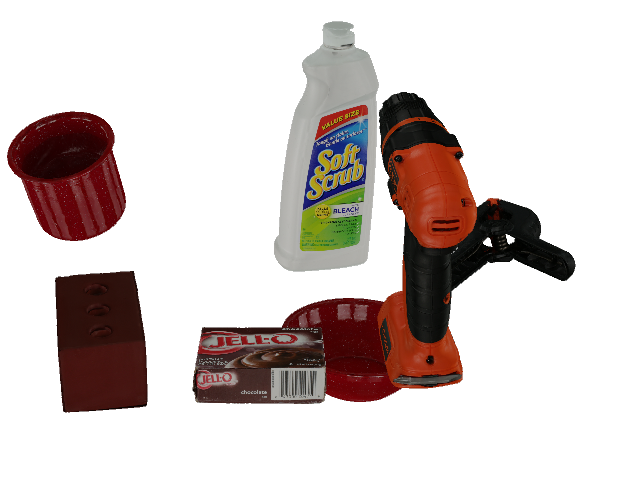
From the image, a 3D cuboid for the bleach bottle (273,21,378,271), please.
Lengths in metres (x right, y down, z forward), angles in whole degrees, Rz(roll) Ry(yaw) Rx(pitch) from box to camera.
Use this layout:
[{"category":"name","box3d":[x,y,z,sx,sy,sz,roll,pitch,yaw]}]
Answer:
[{"category":"bleach bottle","box3d":[0.006,-0.094,1.078,0.102,0.251,0.068,-5,28,-13]}]

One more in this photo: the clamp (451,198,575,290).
[{"category":"clamp","box3d":[0.169,0.002,0.953,0.120,0.039,0.171,1,26,16]}]

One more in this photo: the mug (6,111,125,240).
[{"category":"mug","box3d":[-0.221,-0.063,0.955,0.093,0.117,0.081,-8,-44,-1]}]

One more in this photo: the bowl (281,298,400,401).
[{"category":"bowl","box3d":[0.039,0.120,1.111,0.162,0.055,0.162,2,25,-1]}]

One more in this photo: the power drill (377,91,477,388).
[{"category":"power drill","box3d":[0.072,0.000,0.794,0.057,0.188,0.184,-4,31,-2]}]

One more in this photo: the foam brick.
[{"category":"foam brick","box3d":[-0.139,0.063,0.675,0.053,0.051,0.078,-4,33,-14]}]

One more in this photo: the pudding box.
[{"category":"pudding box","box3d":[-0.052,0.108,0.936,0.113,0.039,0.090,2,18,-3]}]
